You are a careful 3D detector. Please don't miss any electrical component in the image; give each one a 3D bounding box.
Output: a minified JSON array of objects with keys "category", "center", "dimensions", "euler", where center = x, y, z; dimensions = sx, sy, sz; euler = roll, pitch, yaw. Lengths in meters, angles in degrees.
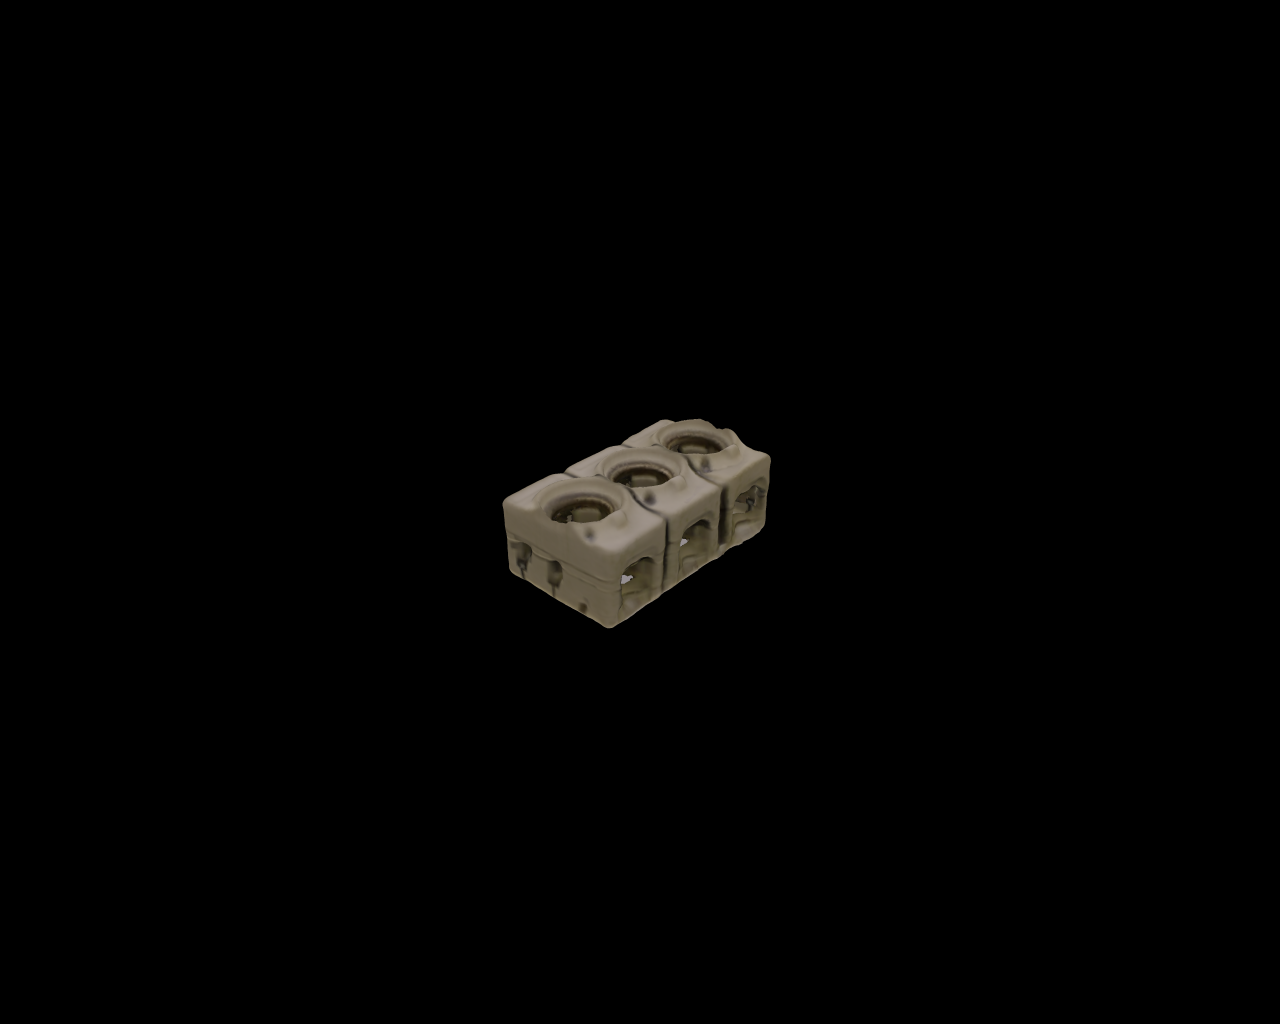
[{"category":"electrical component","center":[0.001,-0.003,0.650],"dimensions":[0.089,0.061,0.150],"euler":[24,39,34]}]
